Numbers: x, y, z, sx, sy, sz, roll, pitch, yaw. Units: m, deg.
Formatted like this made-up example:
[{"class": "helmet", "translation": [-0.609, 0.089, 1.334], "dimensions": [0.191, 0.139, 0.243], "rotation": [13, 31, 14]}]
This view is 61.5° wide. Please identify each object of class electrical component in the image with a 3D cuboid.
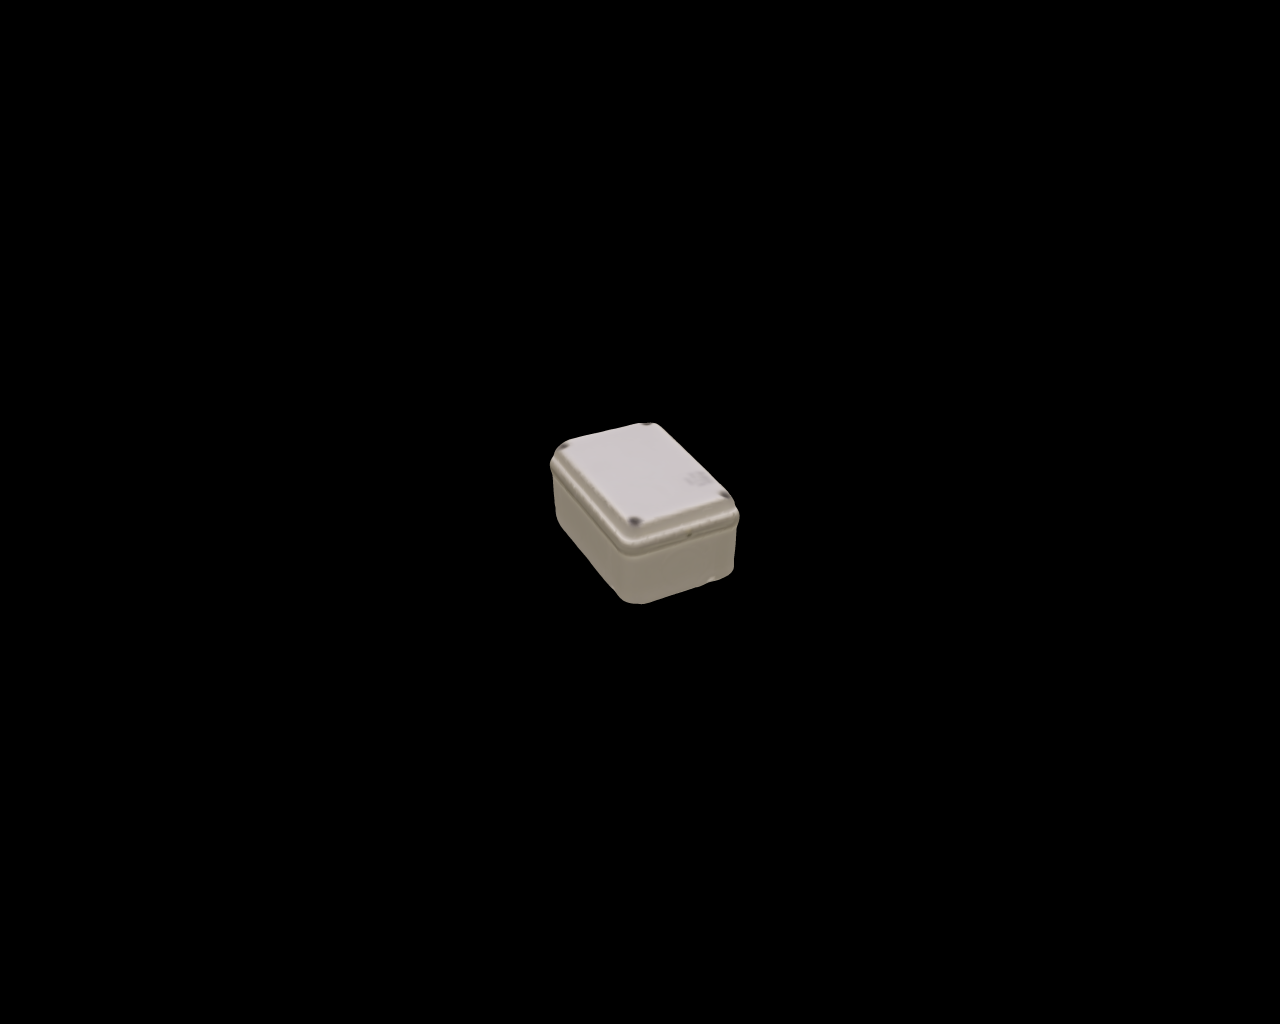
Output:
[{"class": "electrical component", "translation": [0.001, -0.003, 0.650], "dimensions": [0.078, 0.057, 0.113], "rotation": [-16, 37, -22]}]
